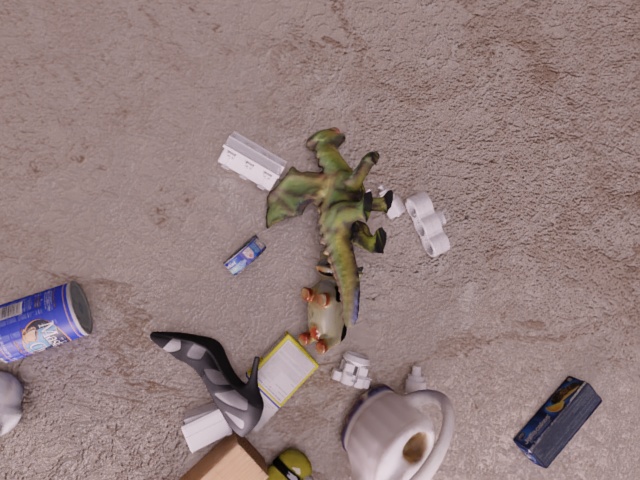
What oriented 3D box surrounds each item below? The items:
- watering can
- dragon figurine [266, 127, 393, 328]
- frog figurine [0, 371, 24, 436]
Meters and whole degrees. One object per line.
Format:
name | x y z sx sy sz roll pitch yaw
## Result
watering can | 0.106 0.412 0.958 0.350 0.225 0.103 -49 115 -10
dragon figurine | 0.003 -0.051 1.005 0.243 0.120 0.417 5 68 28
frog figurine | -0.576 0.284 0.858 0.137 0.159 0.124 33 80 -8
